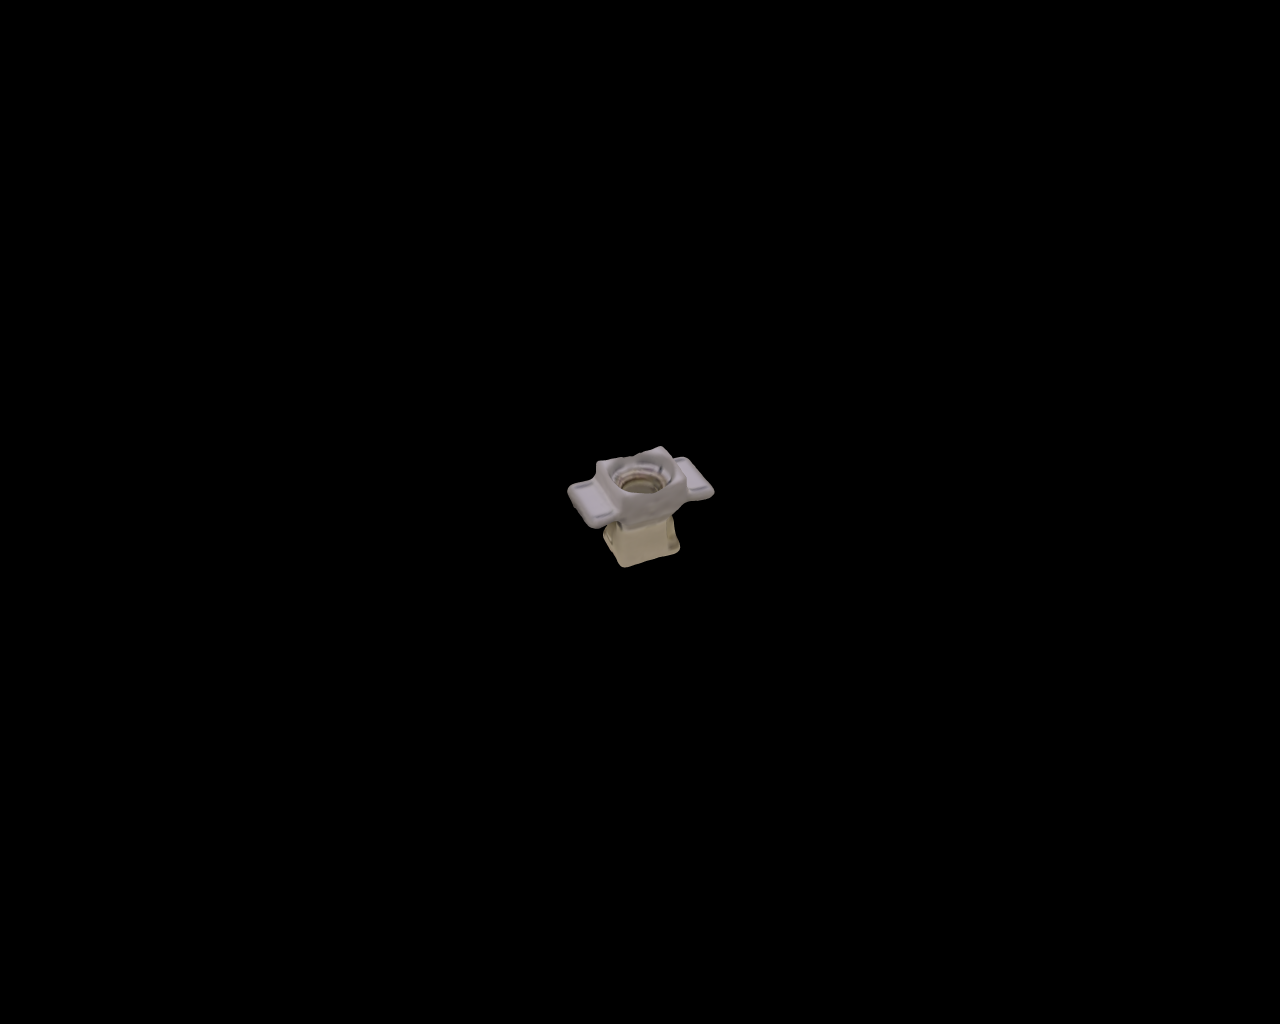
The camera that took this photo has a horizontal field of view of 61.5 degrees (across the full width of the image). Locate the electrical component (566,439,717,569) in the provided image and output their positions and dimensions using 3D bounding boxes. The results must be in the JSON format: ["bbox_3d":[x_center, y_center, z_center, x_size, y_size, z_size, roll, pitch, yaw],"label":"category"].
[{"bbox_3d":[0.001,-0.003,0.650,0.081,0.063,0.042,-14,40,-17],"label":"electrical component"}]
